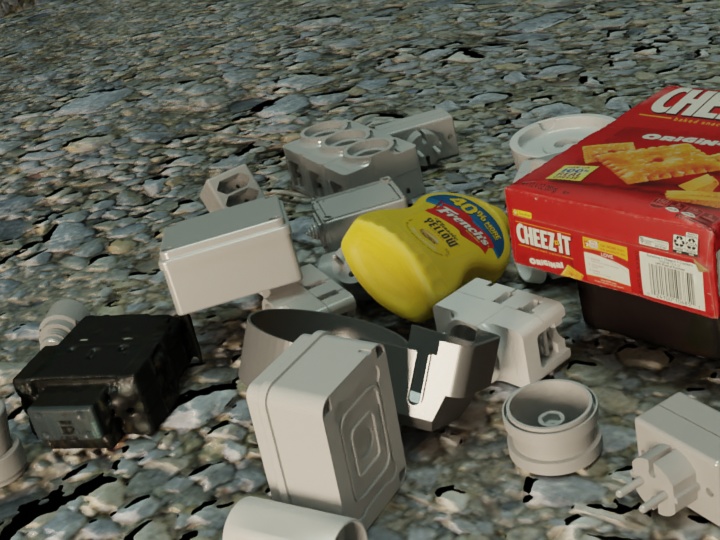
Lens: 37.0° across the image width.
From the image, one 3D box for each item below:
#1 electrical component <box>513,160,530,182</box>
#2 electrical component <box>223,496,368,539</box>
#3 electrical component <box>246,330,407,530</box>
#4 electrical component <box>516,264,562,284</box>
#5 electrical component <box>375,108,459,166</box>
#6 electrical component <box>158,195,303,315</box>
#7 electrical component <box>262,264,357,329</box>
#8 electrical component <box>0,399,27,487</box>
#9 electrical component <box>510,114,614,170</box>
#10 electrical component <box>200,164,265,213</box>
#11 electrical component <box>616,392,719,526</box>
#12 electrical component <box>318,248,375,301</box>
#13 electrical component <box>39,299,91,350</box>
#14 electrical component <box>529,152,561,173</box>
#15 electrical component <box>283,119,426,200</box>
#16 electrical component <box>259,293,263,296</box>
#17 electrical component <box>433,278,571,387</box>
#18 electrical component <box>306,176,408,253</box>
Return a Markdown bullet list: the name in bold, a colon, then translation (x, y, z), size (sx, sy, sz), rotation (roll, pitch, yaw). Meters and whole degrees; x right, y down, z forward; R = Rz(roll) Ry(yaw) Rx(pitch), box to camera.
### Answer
- **electrical component**: translation (0.190, -0.063, 0.968), size (0.096, 0.061, 0.061), rotation (-2, 28, 21)
- **electrical component**: translation (-0.047, 0.172, 0.629), size (0.077, 0.044, 0.079), rotation (4, 31, 32)
- **electrical component**: translation (-0.020, 0.103, 0.675), size (0.057, 0.113, 0.078), rotation (8, 32, 31)
- **electrical component**: translation (0.162, -0.015, 0.906), size (0.055, 0.048, 0.066), rotation (-11, 25, -12)
- **electrical component**: translation (0.068, -0.139, 1.194), size (0.083, 0.047, 0.075), rotation (-17, 26, -7)
- **electrical component**: translation (-0.109, -0.014, 0.905), size (0.109, 0.056, 0.108), rotation (-16, 16, -3)
- **electrical component**: translation (-0.044, 0.038, 0.888), size (0.056, 0.050, 0.089), rotation (-23, 27, -20)
- **electrical component**: translation (-0.280, 0.131, 0.809), size (0.045, 0.055, 0.045), rotation (-11, 26, 5)
- **electrical component**: translation (0.203, -0.104, 1.045), size (0.108, 0.060, 0.108), rotation (-11, 26, 5)
- **electrical component**: translation (-0.123, -0.050, 1.088), size (0.047, 0.083, 0.075), rotation (-27, -9, -27)
- **electrical component**: translation (0.185, 0.117, 0.626), size (0.077, 0.047, 0.066), rotation (-25, 28, -23)
- **electrical component**: translation (0.000, 0.000, 0.923), size (0.077, 0.079, 0.043), rotation (-3, 71, 19)
- **electrical component**: translation (-0.269, 0.058, 0.967), size (0.040, 0.040, 0.078), rotation (-10, 26, 7)
- **electrical component**: translation (0.185, -0.065, 0.885), size (0.096, 0.061, 0.061), rotation (-17, 30, -40)
- **electrical component**: translation (-0.010, -0.114, 1.165), size (0.089, 0.061, 0.150), rotation (-24, 28, -21)
- **electrical component**: translation (-0.086, 0.001, 0.992), size (0.043, 0.043, 0.062), rotation (-26, 28, -24)
- **electrical component**: translation (0.102, 0.048, 0.801), size (0.056, 0.050, 0.089), rotation (-31, 31, -32)
- **electrical component**: translation (-0.003, -0.039, 1.011), size (0.096, 0.061, 0.061), rotation (-17, 27, -7)
